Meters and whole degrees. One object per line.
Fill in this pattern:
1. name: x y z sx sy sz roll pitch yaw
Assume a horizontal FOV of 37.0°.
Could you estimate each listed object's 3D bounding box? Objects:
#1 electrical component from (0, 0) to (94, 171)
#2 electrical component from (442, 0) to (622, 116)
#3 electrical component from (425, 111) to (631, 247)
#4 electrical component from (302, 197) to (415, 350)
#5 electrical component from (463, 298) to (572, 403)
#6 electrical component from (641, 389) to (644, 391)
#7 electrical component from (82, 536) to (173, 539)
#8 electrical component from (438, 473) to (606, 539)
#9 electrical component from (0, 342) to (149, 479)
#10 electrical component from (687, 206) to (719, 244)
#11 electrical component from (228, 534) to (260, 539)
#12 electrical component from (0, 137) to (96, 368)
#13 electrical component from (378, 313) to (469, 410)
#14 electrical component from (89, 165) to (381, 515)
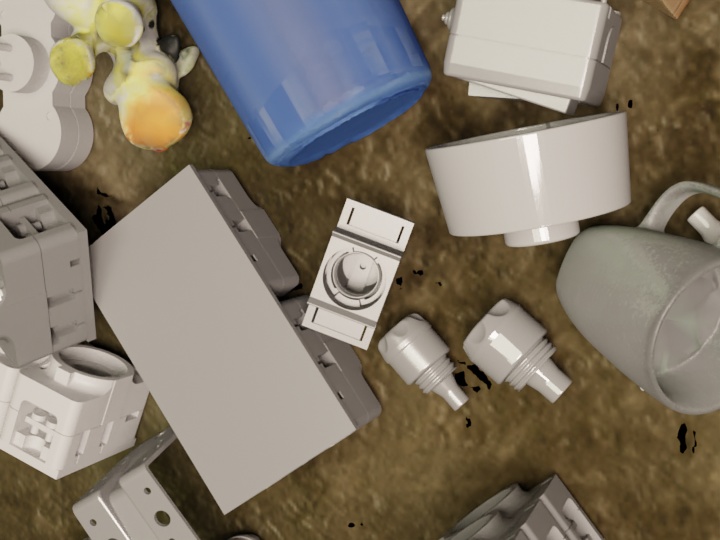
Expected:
1. electrical component: -0.218 -0.134 0.705 0.052 0.074 0.138 2 96 21
2. electrical component: 0.089 -0.123 0.596 0.096 0.062 0.061 15 100 19
3. electrical component: 0.094 -0.046 0.580 0.108 0.108 0.060 -8 98 21
4. electrical component: 0.000 0.000 0.639 0.042 0.064 0.081 21 103 2
5. electrical component: 0.093 0.050 0.620 0.062 0.043 0.043 42 108 11
6. electrical component: 0.184 0.054 0.591 0.061 0.035 0.035 -16 89 24
7. electrical component: -0.160 0.221 0.730 0.066 0.047 0.076 -5 93 21
8. electrical component: 0.072 0.171 0.582 0.089 0.150 0.061 -39 82 20
9. electrical component: -0.227 0.069 0.719 0.150 0.089 0.061 23 103 17
10. electrical component: 0.202 -0.009 0.578 0.035 0.035 0.061 -46 77 18
11. electrical component: -0.083 0.193 0.690 0.035 0.061 0.035 2 96 21
12. electrical component: -0.234 -0.019 0.684 0.150 0.062 0.089 41 140 35
13. electrical component: 0.041 0.058 0.646 0.035 0.035 0.061 -44 82 19
14. electrical component: -0.082 0.040 0.677 0.105 0.060 0.186 -35 82 20
